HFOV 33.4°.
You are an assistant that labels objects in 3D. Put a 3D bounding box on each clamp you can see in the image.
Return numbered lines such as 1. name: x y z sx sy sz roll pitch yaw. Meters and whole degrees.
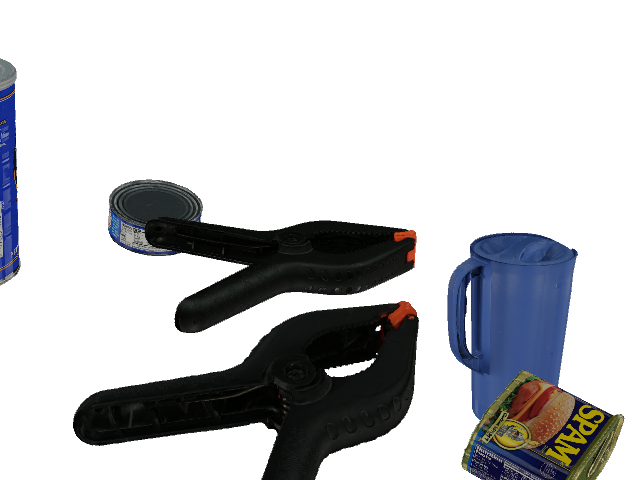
1. clamp: -0.030 0.011 0.817 0.209 0.036 0.165 -8 27 -21
2. clamp: -0.009 0.080 0.477 0.171 0.039 0.120 -23 48 -29

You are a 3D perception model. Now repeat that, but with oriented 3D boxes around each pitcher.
1. pitcher: 0.245 0.120 1.376 0.149 0.243 0.144 6 18 16

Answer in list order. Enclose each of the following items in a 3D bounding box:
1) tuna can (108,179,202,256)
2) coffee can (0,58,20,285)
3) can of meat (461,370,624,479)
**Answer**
1. tuna can: -0.153 -0.021 0.987 0.086 0.034 0.086 8 31 -5
2. coffee can: -0.253 -0.046 0.707 0.103 0.140 0.103 4 22 -2
3. can of meat: 0.167 0.153 0.804 0.084 0.057 0.101 26 41 26
